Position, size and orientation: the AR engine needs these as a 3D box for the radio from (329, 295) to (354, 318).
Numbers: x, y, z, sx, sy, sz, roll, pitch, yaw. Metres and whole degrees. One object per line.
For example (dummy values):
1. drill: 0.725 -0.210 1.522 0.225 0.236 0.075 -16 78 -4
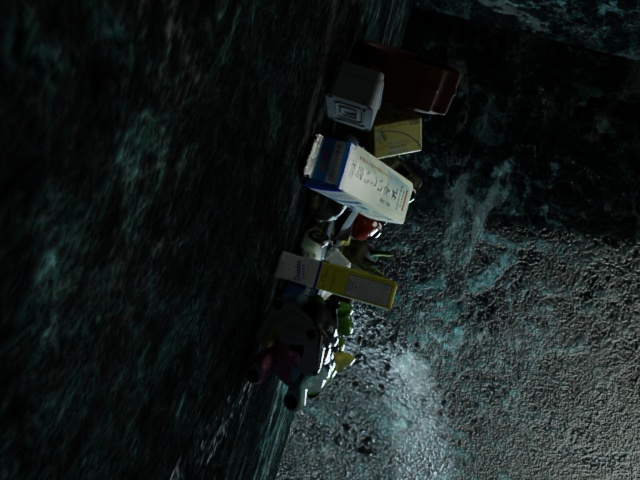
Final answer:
1. radio: 0.023 0.161 1.426 0.229 0.131 0.073 36 69 -85

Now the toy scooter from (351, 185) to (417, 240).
1. toy scooter: 0.098 -0.068 1.099 0.184 0.135 0.075 -44 -127 35

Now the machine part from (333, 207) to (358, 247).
1. machine part: 0.054 -0.042 1.007 0.139 0.039 0.084 123 -9 -62

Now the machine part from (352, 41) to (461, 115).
1. machine part: 0.162 -0.314 1.040 0.201 0.202 0.087 -64 171 -65

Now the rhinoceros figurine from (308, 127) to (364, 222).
1. rhinoceros figurine: 0.035 -0.122 0.972 0.112 0.073 0.190 88 18 -71

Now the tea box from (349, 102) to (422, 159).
1. tea box: 0.119 -0.223 1.036 0.170 0.098 0.068 -115 -165 -56

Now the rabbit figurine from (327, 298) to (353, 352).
1. rabbit figurine: -0.003 0.179 1.235 0.170 0.159 0.121 -92 180 -48

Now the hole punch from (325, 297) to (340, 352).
1. hole punch: -0.025 0.172 1.079 0.142 0.092 0.115 152 -58 -62

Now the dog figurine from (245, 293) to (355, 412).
1. dog figurine: -0.011 0.165 0.832 0.219 0.109 0.191 1 109 -66

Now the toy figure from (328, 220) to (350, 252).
1. toy figure: 0.033 -0.036 1.212 0.089 0.082 0.180 -36 153 -52

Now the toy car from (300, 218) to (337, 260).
1. toy car: -0.002 -0.003 1.059 0.202 0.056 0.073 -68 166 -61

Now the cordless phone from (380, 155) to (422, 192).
1. cordless phone: 0.130 -0.137 1.194 0.146 0.184 0.088 -41 147 6

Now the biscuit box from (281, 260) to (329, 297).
1. biscuit box: -0.032 0.102 0.997 0.203 0.063 0.059 -66 169 -62

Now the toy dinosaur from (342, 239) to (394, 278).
1. toy dinosaur: 0.086 0.043 1.388 0.471 0.199 0.105 -56 158 -81
